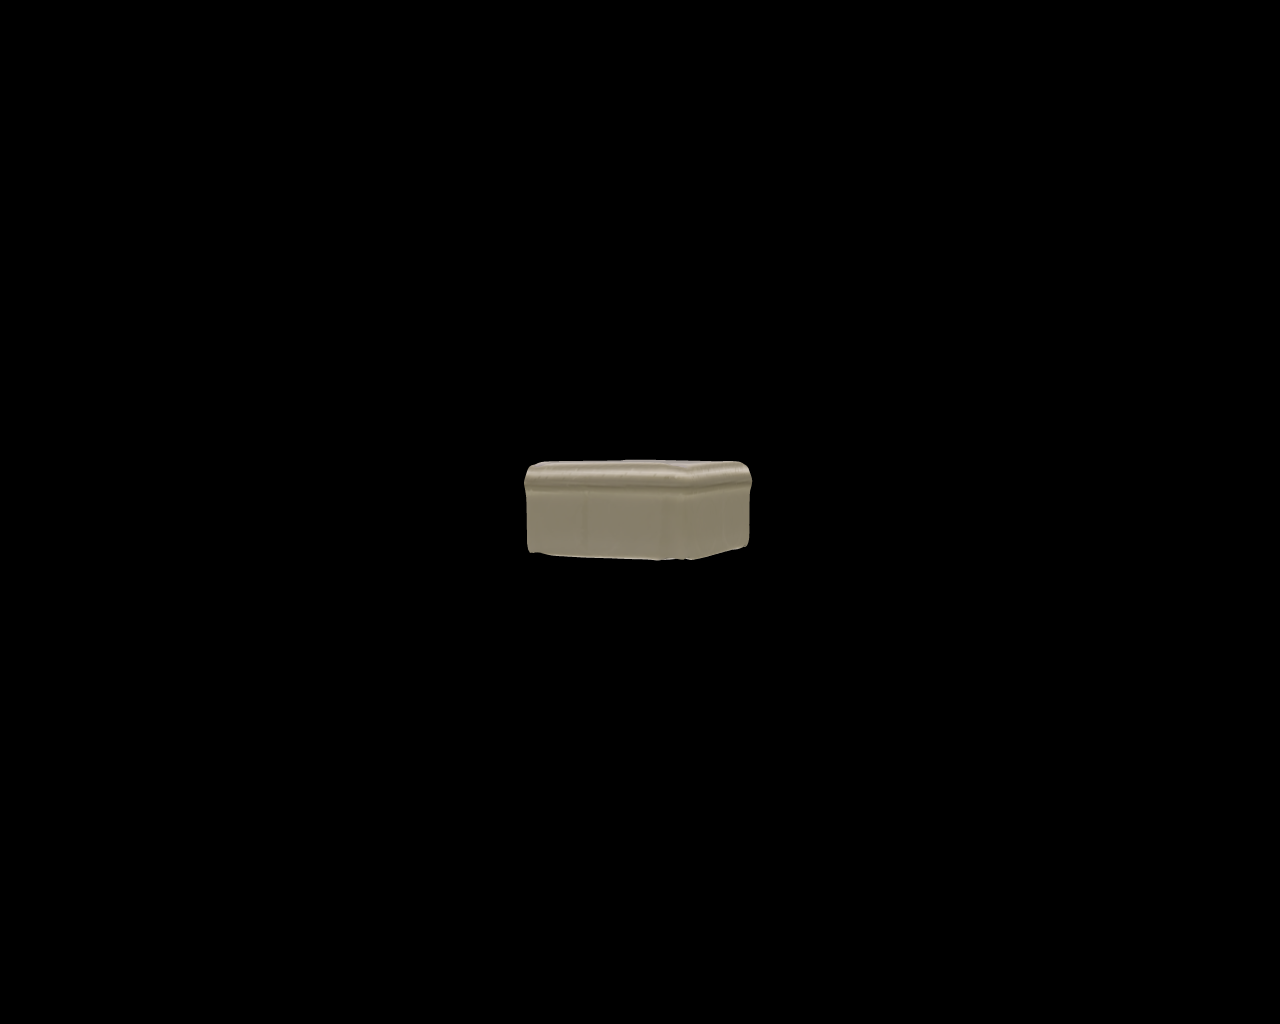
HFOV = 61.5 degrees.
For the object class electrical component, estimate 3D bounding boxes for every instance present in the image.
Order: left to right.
[{"bbox_3d":[0.001,-0.003,0.650,0.109,0.056,0.109,2,4,27],"label":"electrical component"}]
